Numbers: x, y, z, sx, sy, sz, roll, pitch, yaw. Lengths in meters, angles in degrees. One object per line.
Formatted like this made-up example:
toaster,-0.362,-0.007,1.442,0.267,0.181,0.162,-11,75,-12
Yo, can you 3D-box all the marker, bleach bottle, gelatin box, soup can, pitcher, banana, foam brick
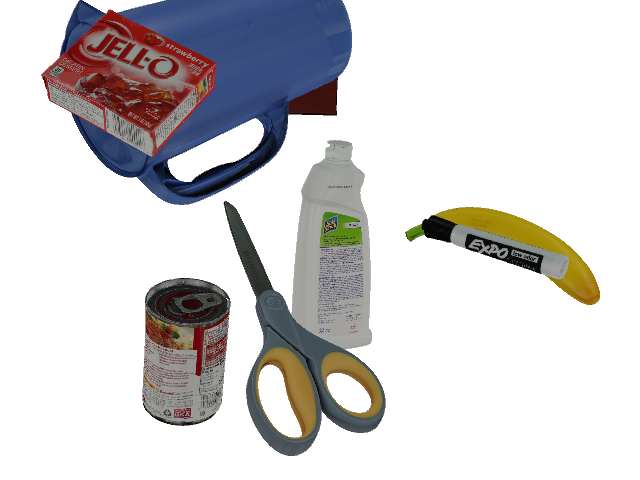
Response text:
marker,0.133,0.004,0.829,0.121,0.020,0.020,19,10,30
bleach bottle,0.020,0.005,1.283,0.102,0.251,0.068,-5,19,-29
gelatin box,-0.125,-0.105,0.702,0.089,0.073,0.030,29,-31,14
soup can,-0.110,0.091,0.871,0.068,0.102,0.068,5,29,-3
pitcher,-0.087,-0.146,0.927,0.242,0.149,0.145,-27,45,-33
banana,0.184,0.007,1.032,0.198,0.069,0.037,19,-28,27
foam brick,-0.025,-0.162,1.152,0.078,0.051,0.053,-1,12,-19

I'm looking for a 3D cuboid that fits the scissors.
scissors,-0.013,0.051,0.690,0.096,0.202,0.016,9,-46,-16
